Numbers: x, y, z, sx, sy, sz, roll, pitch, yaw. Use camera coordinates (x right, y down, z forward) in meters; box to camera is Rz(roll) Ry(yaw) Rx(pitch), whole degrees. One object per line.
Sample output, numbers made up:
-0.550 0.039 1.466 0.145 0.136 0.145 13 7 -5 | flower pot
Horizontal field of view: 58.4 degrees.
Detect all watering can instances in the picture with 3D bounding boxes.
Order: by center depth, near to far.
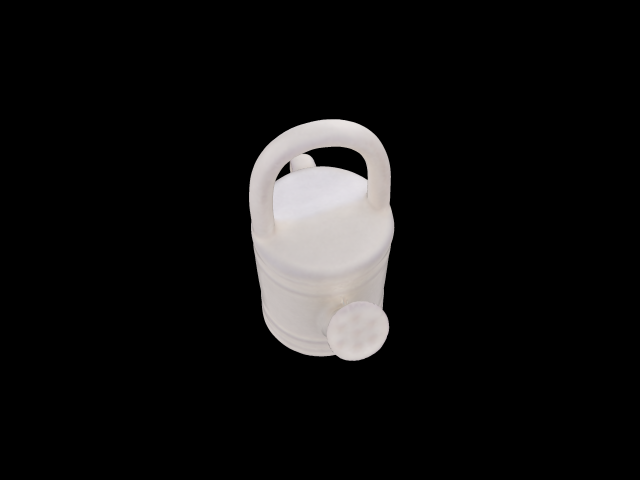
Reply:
0.006 0.001 0.400 0.101 0.194 0.172 -30 58 -20 | watering can
